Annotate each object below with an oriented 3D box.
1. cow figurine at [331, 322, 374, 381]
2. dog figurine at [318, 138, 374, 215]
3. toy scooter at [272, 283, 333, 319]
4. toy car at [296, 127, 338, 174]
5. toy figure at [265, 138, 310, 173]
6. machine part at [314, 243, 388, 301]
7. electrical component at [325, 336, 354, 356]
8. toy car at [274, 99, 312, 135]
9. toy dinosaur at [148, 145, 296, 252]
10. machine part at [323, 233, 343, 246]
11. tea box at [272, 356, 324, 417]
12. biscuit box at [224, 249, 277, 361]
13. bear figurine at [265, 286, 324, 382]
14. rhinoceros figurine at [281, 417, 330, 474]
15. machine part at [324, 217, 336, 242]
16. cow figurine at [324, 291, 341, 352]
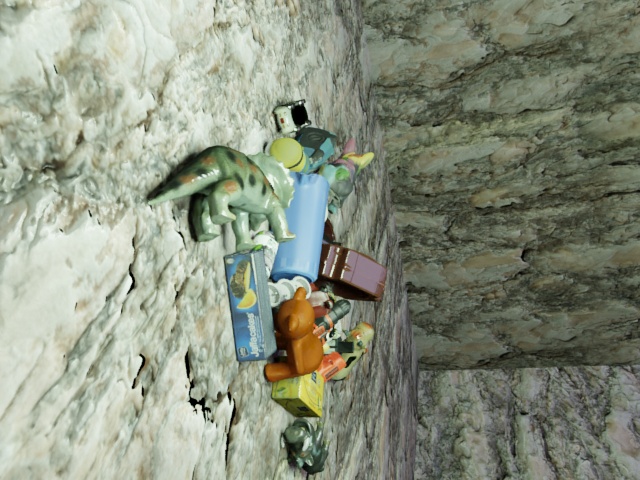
[{"bbox_3d":[0.081,0.313,1.519,0.195,0.086,0.127,-55,160,9],"label":"cow figurine"},{"bbox_3d":[0.067,-0.193,1.476,0.219,0.108,0.191,-54,179,-20],"label":"dog figurine"},{"bbox_3d":[-0.027,0.137,1.227,0.184,0.135,0.075,-49,129,-71],"label":"toy scooter"},{"bbox_3d":[-0.019,-0.233,1.460,0.162,0.109,0.102,-66,166,-46],"label":"toy car"},{"bbox_3d":[-0.069,-0.191,1.276,0.082,0.089,0.180,70,14,16],"label":"toy figure"},{"bbox_3d":[0.047,0.079,1.313,0.201,0.202,0.087,27,73,-32],"label":"machine part"},{"bbox_3d":[0.038,0.290,1.438,0.047,0.119,0.075,54,31,-60],"label":"electrical component"},{"bbox_3d":[-0.069,-0.320,1.393,0.202,0.056,0.073,-58,134,-68],"label":"toy car"},{"bbox_3d":[-0.151,-0.091,0.918,0.404,0.131,0.192,33,41,-65],"label":"toy dinosaur"},{"bbox_3d":[-0.003,-0.004,1.378,0.138,0.039,0.084,29,53,-32],"label":"machine part"},{"bbox_3d":[-0.046,0.333,1.214,0.169,0.068,0.098,59,30,-55],"label":"tea box"},{"bbox_3d":[-0.129,0.122,1.003,0.063,0.059,0.202,-22,105,-76],"label":"biscuit box"},{"bbox_3d":[-0.063,0.190,1.079,0.195,0.132,0.120,69,22,-43],"label":"bear figurine"},{"bbox_3d":[-0.035,0.465,1.216,0.190,0.073,0.112,72,31,-44],"label":"rhinoceros figurine"},{"bbox_3d":[0.003,0.018,1.530,0.179,0.056,0.179,-8,90,-75],"label":"machine part"},{"bbox_3d":[0.010,0.209,1.382,0.068,0.098,0.167,36,-30,49],"label":"cow figurine"}]
